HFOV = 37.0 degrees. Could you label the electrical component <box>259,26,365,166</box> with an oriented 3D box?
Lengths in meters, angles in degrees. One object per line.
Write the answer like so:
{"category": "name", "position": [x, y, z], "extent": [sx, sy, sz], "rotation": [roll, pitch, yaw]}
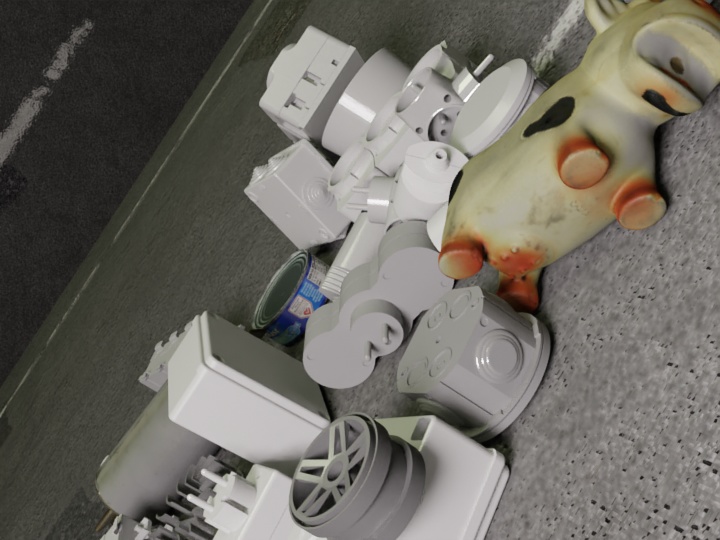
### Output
{"category": "electrical component", "position": [-0.033, -0.162, 1.049], "extent": [0.089, 0.062, 0.150], "rotation": [-57, -20, -3]}

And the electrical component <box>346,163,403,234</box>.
{"category": "electrical component", "position": [0.029, -0.052, 0.821], "extent": [0.043, 0.079, 0.077], "rotation": [82, -161, -46]}

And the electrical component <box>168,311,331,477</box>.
{"category": "electrical component", "position": [-0.085, 0.093, 0.807], "extent": [0.056, 0.109, 0.108], "rotation": [-56, 18, 9]}

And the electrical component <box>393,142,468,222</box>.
{"category": "electrical component", "position": [0.049, -0.062, 0.741], "extent": [0.043, 0.043, 0.081], "rotation": [-63, -4, -19]}

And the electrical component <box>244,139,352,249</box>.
{"category": "electrical component", "position": [-0.054, -0.067, 1.013], "extent": [0.048, 0.099, 0.100], "rotation": [-49, 15, -23]}

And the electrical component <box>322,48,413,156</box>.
{"category": "electrical component", "position": [0.021, -0.141, 0.987], "extent": [0.108, 0.060, 0.108], "rotation": [-54, -7, -10]}

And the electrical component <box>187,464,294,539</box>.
{"category": "electrical component", "position": [-0.080, 0.162, 0.727], "extent": [0.065, 0.077, 0.047], "rotation": [-62, 19, -16]}

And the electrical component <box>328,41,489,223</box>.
{"category": "electrical component", "position": [0.043, -0.108, 0.894], "extent": [0.150, 0.062, 0.089], "rotation": [-49, 20, 21]}

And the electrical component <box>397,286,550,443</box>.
{"category": "electrical component", "position": [0.063, 0.051, 0.596], "extent": [0.080, 0.051, 0.080], "rotation": [-48, 20, 24]}

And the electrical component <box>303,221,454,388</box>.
{"category": "electrical component", "position": [0.011, 0.035, 0.750], "extent": [0.138, 0.052, 0.073], "rotation": [-47, 20, 25]}

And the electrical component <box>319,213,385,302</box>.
{"category": "electrical component", "position": [0.000, 0.000, 0.850], "extent": [0.081, 0.043, 0.043], "rotation": [-62, 19, -16]}

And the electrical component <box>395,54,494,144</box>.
{"category": "electrical component", "position": [0.080, -0.125, 0.806], "extent": [0.079, 0.077, 0.044], "rotation": [-48, 21, 23]}

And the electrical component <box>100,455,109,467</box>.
{"category": "electrical component", "position": [-0.220, 0.200, 1.036], "extent": [0.043, 0.062, 0.043], "rotation": [-48, 20, 24]}

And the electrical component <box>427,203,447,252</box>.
{"category": "electrical component", "position": [0.086, -0.043, 0.706], "extent": [0.081, 0.043, 0.043], "rotation": [-44, 22, 32]}

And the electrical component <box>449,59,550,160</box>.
{"category": "electrical component", "position": [0.104, -0.102, 0.749], "extent": [0.080, 0.051, 0.080], "rotation": [-48, 20, 24]}

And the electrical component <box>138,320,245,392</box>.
{"category": "electrical component", "position": [-0.170, 0.097, 1.082], "extent": [0.121, 0.063, 0.078], "rotation": [-30, 32, 53]}

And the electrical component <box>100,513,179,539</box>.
{"category": "electrical component", "position": [-0.182, 0.253, 0.852], "extent": [0.078, 0.063, 0.121], "rotation": [-51, 19, 15]}

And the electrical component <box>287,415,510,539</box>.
{"category": "electrical component", "position": [0.013, 0.137, 0.569], "extent": [0.109, 0.056, 0.108], "rotation": [-19, 41, 61]}

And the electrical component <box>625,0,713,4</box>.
{"category": "electrical component", "position": [0.188, -0.195, 0.672], "extent": [0.099, 0.064, 0.099], "rotation": [-48, 20, 24]}
